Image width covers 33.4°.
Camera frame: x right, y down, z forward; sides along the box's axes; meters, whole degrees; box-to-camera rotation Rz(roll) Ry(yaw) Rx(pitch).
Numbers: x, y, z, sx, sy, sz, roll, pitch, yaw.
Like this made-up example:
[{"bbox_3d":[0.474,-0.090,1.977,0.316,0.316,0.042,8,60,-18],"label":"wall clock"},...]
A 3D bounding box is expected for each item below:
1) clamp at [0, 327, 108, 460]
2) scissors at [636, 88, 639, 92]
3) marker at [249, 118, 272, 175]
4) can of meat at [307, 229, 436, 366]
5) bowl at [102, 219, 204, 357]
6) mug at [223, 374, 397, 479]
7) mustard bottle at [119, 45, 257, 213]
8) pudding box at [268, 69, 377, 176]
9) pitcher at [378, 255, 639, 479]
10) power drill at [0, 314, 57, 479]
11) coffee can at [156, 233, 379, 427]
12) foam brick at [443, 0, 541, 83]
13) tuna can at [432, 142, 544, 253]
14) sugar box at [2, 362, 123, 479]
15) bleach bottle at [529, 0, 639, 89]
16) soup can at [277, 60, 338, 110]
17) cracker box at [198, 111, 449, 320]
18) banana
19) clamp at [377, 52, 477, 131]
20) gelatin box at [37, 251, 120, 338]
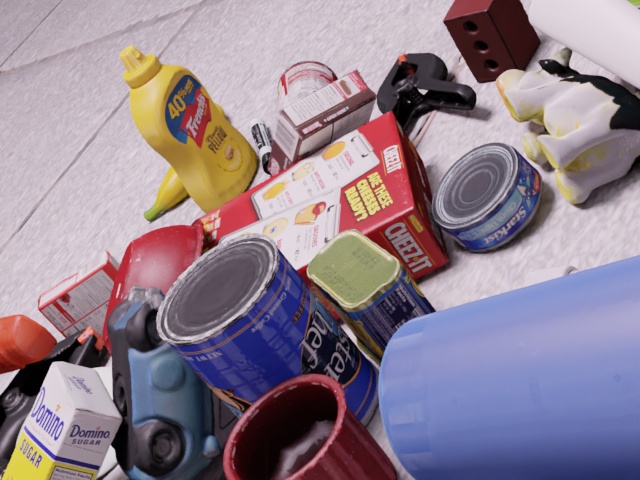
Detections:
[{"bbox_3d":[-0.295,0.164,1.032,0.210,0.036,0.165,-49,37,-16],"label":"clamp"},{"bbox_3d":[0.327,-0.151,0.821,0.202,0.016,0.096,-8,43,42],"label":"scissors"},{"bbox_3d":[-0.061,-0.103,1.173,0.020,0.020,0.121,-34,30,7],"label":"marker"},{"bbox_3d":[0.043,0.047,0.784,0.057,0.084,0.102,-42,29,-6],"label":"can of meat"},{"bbox_3d":[-0.152,0.052,0.935,0.162,0.055,0.162,-164,90,-75],"label":"bowl"},{"bbox_3d":[-0.006,0.156,0.686,0.093,0.081,0.117,-16,35,33],"label":"mug"},{"bbox_3d":[-0.144,-0.124,1.117,0.058,0.191,0.096,-11,39,38],"label":"mustard bottle"},{"bbox_3d":[0.001,-0.099,1.001,0.090,0.039,0.114,-32,-15,-20],"label":"pudding box"},{"bbox_3d":[0.155,0.086,0.581,0.243,0.145,0.149,-17,23,39],"label":"pitcher"},{"bbox_3d":[-0.309,0.159,0.966,0.185,0.057,0.187,-12,45,36],"label":"power drill"},{"bbox_3d":[-0.035,0.080,0.765,0.103,0.140,0.103,-27,31,18],"label":"coffee can"},{"bbox_3d":[0.162,-0.196,1.002,0.053,0.078,0.051,-1,44,46],"label":"foam brick"},{"bbox_3d":[0.130,-0.035,0.838,0.086,0.033,0.086,-33,35,27],"label":"tuna can"},{"bbox_3d":[-0.215,0.191,0.828,0.093,0.048,0.176,36,106,60],"label":"sugar box"},{"bbox_3d":[0.264,-0.128,0.775,0.251,0.102,0.068,50,129,44],"label":"bleach bottle"},{"bbox_3d":[-0.010,-0.135,1.113,0.068,0.068,0.102,-29,31,15],"label":"soup can"},{"bbox_3d":[-0.006,0.001,0.916,0.214,0.072,0.164,-28,32,15],"label":"cracker box"},{"bbox_3d":[-0.148,-0.106,1.252,0.070,0.037,0.197,-11,39,37],"label":"banana"},{"bbox_3d":[0.099,-0.142,1.032,0.120,0.039,0.171,-23,33,24],"label":"clamp"},{"bbox_3d":[-0.224,0.064,1.061,0.089,0.073,0.030,-33,28,9],"label":"gelatin box"}]
